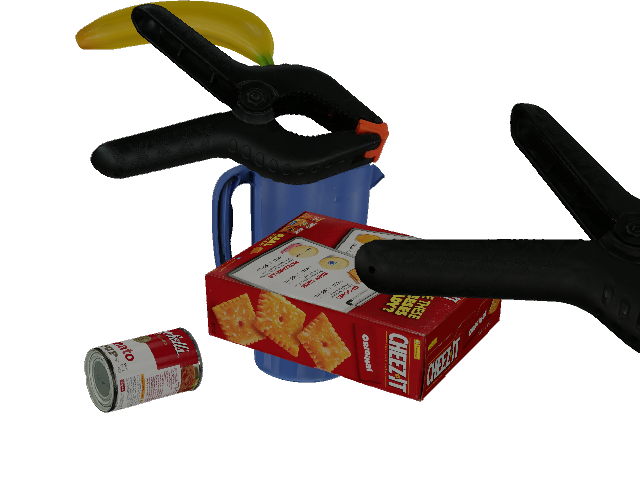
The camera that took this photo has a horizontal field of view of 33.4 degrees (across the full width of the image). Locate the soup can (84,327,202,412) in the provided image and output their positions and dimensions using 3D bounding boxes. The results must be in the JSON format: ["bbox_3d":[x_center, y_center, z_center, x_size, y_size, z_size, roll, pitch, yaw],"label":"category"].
[{"bbox_3d":[-0.182,0.132,1.094,0.102,0.068,0.069,-11,6,-37],"label":"soup can"}]

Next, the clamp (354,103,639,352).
[{"bbox_3d":[0.132,0.012,0.487,0.210,0.036,0.164,31,49,31],"label":"clamp"}]

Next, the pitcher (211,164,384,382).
[{"bbox_3d":[-0.025,0.025,1.152,0.149,0.243,0.144,8,15,22],"label":"pitcher"}]

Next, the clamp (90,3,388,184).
[{"bbox_3d":[-0.046,-0.085,0.636,0.171,0.120,0.039,5,-22,-12],"label":"clamp"}]

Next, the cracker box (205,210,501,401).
[{"bbox_3d":[0.032,0.051,0.941,0.214,0.072,0.163,15,29,29],"label":"cracker box"}]

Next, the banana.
[{"bbox_3d":[-0.122,-0.188,0.959,0.198,0.037,0.069,11,47,17],"label":"banana"}]
